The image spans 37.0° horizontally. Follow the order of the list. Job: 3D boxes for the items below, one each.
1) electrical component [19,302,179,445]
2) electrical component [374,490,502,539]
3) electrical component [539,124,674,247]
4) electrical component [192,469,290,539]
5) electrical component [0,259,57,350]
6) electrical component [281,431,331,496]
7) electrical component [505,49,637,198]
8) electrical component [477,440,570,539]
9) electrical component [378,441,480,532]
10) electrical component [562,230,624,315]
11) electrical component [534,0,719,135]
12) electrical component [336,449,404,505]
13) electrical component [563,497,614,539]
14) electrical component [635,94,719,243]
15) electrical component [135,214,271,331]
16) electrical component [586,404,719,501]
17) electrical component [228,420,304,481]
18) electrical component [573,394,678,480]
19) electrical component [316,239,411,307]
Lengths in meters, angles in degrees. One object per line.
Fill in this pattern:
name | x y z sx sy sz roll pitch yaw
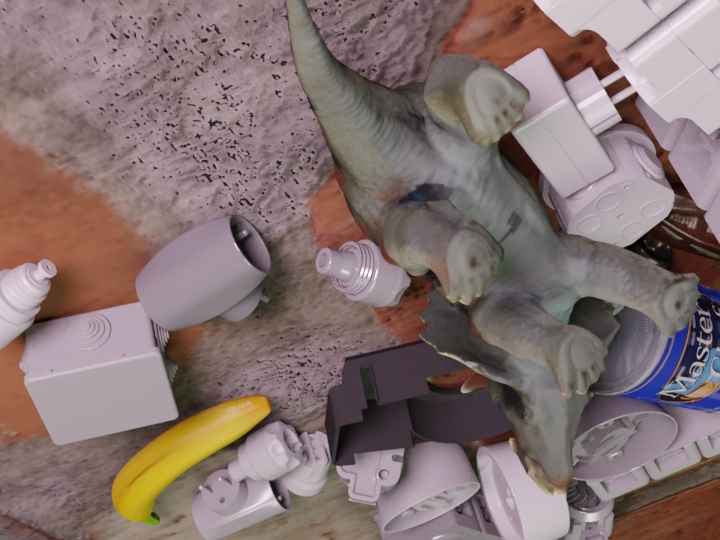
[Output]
electrical component | -0.177 0.070 0.738 0.100 0.048 0.099 -12 144 -8
electrical component | 0.101 0.276 1.117 0.089 0.061 0.150 -37 140 24
electrical component | 0.164 -0.054 0.715 0.080 0.051 0.080 -11 144 -9
electrical component | -0.112 0.198 0.940 0.077 0.043 0.079 -25 143 10
electrical component | -0.216 0.019 0.661 0.078 0.040 0.040 -35 141 23
electrical component | -0.044 0.166 0.931 0.040 0.040 0.046 1 134 -24
electrical component | 0.132 -0.097 0.648 0.076 0.047 0.083 -30 142 16
electrical component | 0.160 0.209 1.020 0.060 0.108 0.108 -17 145 -11
electrical component | 0.061 0.204 1.003 0.099 0.064 0.099 -11 144 -8
electrical component | 0.166 0.004 0.781 0.044 0.065 0.044 -11 144 -9
electrical component | 0.127 -0.150 0.525 0.060 0.105 0.186 -38 140 25
electrical component | 0.009 0.161 0.922 0.058 0.078 0.057 10 162 3
electrical component | 0.235 0.248 1.125 0.058 0.078 0.057 -12 135 -7
electrical component | 0.239 -0.071 0.639 0.089 0.150 0.061 -6 141 -16
electrical component | -0.090 0.009 0.698 0.077 0.043 0.079 -31 142 18
electrical component | 0.267 0.136 0.977 0.150 0.089 0.061 -26 143 12
electrical component | -0.081 0.155 0.897 0.062 0.043 0.043 -31 142 21
electrical component | 0.206 0.134 0.900 0.099 0.064 0.099 -19 137 -19
electrical component | 0.000 0.000 0.724 0.062 0.043 0.043 15 133 -35
